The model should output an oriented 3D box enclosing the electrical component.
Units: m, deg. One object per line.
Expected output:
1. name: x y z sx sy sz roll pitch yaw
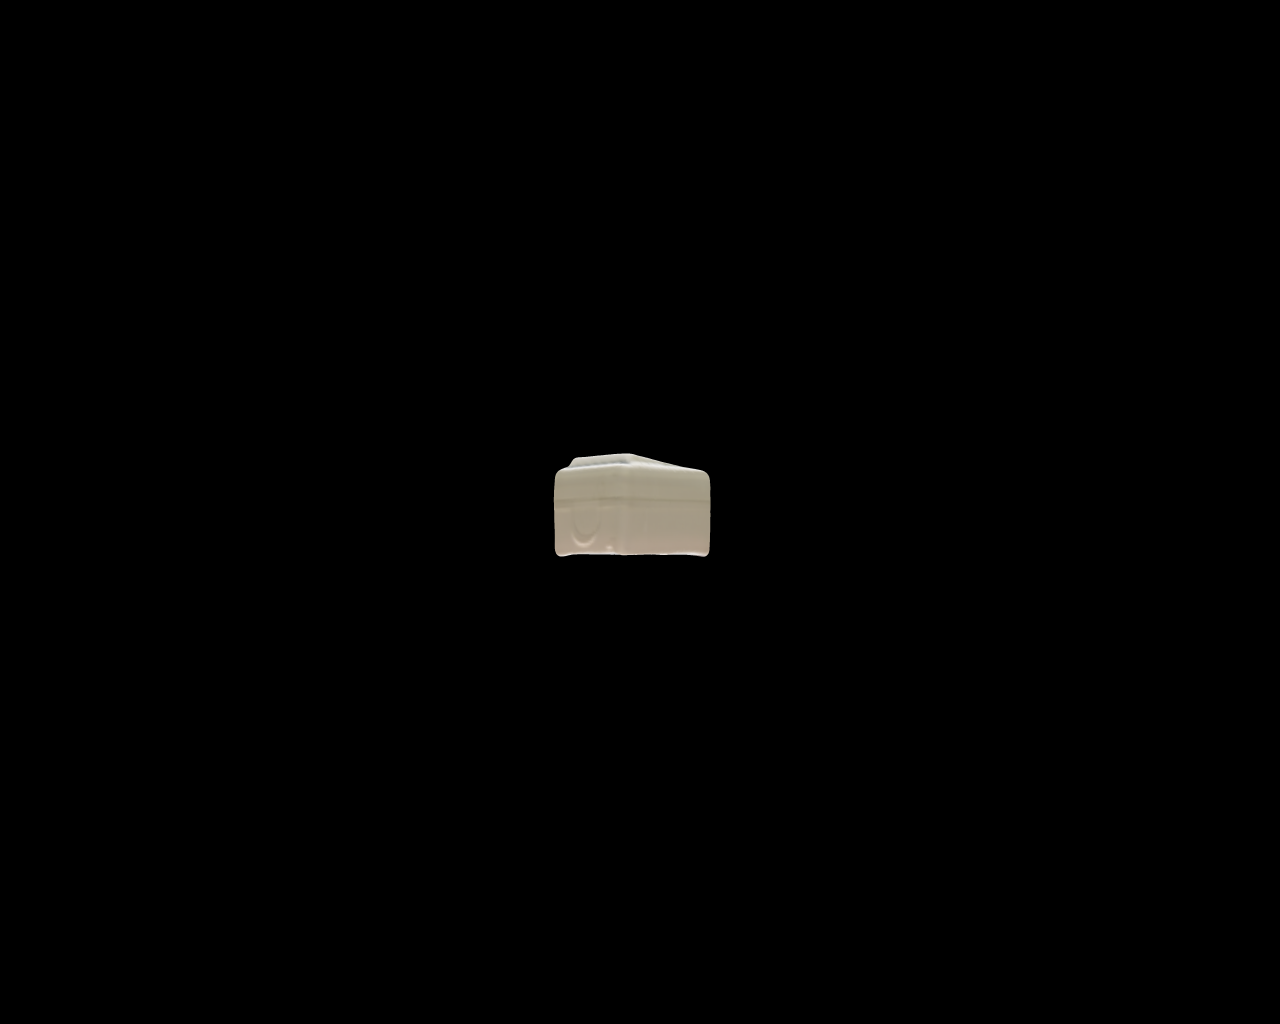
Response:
1. electrical component: 0.001 -0.003 0.650 0.061 0.061 0.096 -2 -3 43
